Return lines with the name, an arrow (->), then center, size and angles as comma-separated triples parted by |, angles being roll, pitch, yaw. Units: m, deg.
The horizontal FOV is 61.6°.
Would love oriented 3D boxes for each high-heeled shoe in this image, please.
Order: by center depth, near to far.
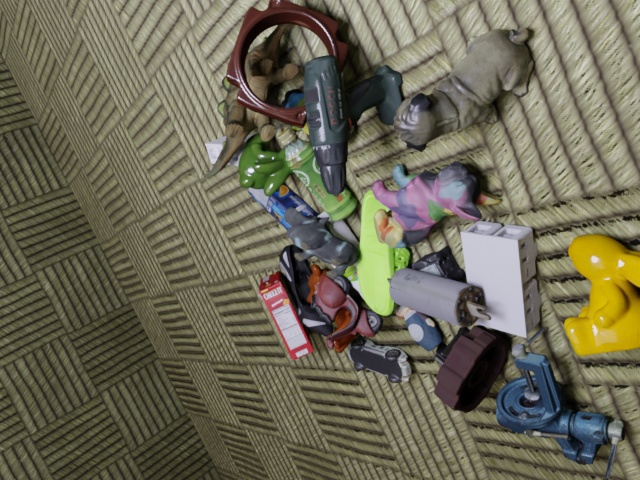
high-heeled shoe -> -0.027, 0.127, 1.396 | 0.249, 0.086, 0.145 | 48, 145, 27

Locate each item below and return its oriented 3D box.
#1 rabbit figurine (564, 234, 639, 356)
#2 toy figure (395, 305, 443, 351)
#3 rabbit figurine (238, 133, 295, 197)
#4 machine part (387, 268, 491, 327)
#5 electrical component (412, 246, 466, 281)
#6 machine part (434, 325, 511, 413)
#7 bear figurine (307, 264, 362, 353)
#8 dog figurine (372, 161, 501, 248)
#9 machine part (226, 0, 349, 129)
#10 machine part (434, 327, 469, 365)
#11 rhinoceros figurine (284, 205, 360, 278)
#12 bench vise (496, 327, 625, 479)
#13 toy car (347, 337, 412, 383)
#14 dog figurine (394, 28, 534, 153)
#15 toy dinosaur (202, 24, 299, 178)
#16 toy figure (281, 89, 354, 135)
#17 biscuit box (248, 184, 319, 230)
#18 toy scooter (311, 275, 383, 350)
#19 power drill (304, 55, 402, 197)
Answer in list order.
rabbit figurine -> 0.426, 0.070, 0.782 | 0.162, 0.122, 0.173 | -29, 72, 52
toy figure -> 0.205, 0.167, 1.169 | 0.064, 0.058, 0.154 | -42, 75, 15
rabbit figurine -> -0.103, -0.180, 1.229 | 0.170, 0.159, 0.121 | -10, 120, 32
machine part -> 0.211, 0.103, 0.996 | 0.243, 0.079, 0.079 | 16, 126, 54
electrical component -> 0.224, 0.067, 1.078 | 0.075, 0.048, 0.119 | 58, 145, 5
machine part -> 0.287, 0.242, 1.016 | 0.056, 0.179, 0.179 | 33, 137, 39
bear figurine -> 0.023, 0.164, 1.329 | 0.196, 0.132, 0.120 | 43, 169, 13
dog figurine -> 0.206, -0.054, 0.969 | 0.219, 0.108, 0.191 | 17, 126, 41
machine part -> -0.060, -0.325, 0.997 | 0.087, 0.201, 0.201 | -117, 47, -82
machine part -> 0.288, 0.235, 1.129 | 0.084, 0.039, 0.138 | 49, 145, 25
rhinoceros figurine -> -0.002, -0.003, 1.158 | 0.190, 0.112, 0.073 | 35, 151, 14
bench vise -> 0.404, 0.284, 0.947 | 0.224, 0.129, 0.240 | 5, 126, 53
toy car -> 0.146, 0.294, 1.331 | 0.202, 0.056, 0.073 | 7, 113, 47
dog figurine -> 0.205, -0.221, 0.777 | 0.121, 0.190, 0.172 | 42, 139, 24
toy dinosaur -> -0.163, -0.295, 1.186 | 0.471, 0.105, 0.199 | -56, 35, 27
toy figure -> -0.010, -0.248, 1.109 | 0.180, 0.089, 0.082 | 38, 148, 26
biscuit box -> -0.093, -0.091, 1.346 | 0.203, 0.063, 0.059 | 43, 140, 22
toy scooter -> 0.041, 0.169, 1.226 | 0.184, 0.135, 0.075 | 46, 171, 16
power drill -> 0.062, -0.212, 0.948 | 0.086, 0.207, 0.231 | 9, 119, 56
